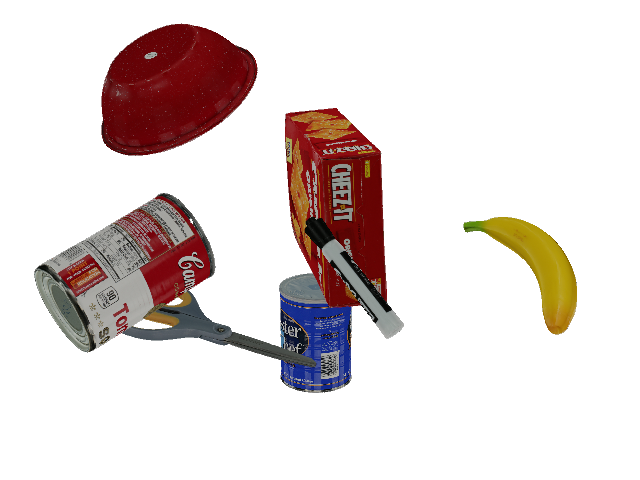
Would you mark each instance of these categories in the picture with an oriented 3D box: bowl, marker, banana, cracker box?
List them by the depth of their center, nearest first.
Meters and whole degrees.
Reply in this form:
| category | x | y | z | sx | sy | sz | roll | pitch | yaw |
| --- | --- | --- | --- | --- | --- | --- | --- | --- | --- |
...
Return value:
| category | x | y | z | sx | sy | sz | roll | pitch | yaw |
| --- | --- | --- | --- | --- | --- | --- | --- | --- | --- |
| marker | 0.026 | 0.028 | 0.882 | 0.020 | 0.121 | 0.020 | -34 | -17 | -12 |
| bowl | -0.143 | -0.151 | 0.985 | 0.162 | 0.162 | 0.055 | 0 | -44 | 31 |
| banana | 0.223 | 0.026 | 1.112 | 0.069 | 0.037 | 0.198 | -31 | 38 | -2 |
| cracker box | 0.013 | -0.042 | 1.166 | 0.072 | 0.164 | 0.214 | -7 | 20 | -8 |

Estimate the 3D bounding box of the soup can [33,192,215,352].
| category | x | y | z | sx | sy | sz | roll | pitch | yaw |
| --- | --- | --- | --- | --- | --- | --- | --- | --- | --- |
| soup can | -0.132 | 0.021 | 0.720 | 0.102 | 0.068 | 0.069 | -33 | 16 | -27 |

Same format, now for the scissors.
| category | x | y | z | sx | sy | sz | roll | pitch | yaw |
| --- | --- | --- | --- | --- | --- | --- | --- | --- | --- |
| scissors | -0.099 | 0.078 | 1.019 | 0.202 | 0.016 | 0.096 | 8 | 30 | 2 |

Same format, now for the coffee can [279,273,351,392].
| category | x | y | z | sx | sy | sz | roll | pitch | yaw |
| --- | --- | --- | --- | --- | --- | --- | --- | --- | --- |
| coffee can | -0.006 | 0.129 | 1.504 | 0.103 | 0.140 | 0.103 | 0 | 19 | 0 |
